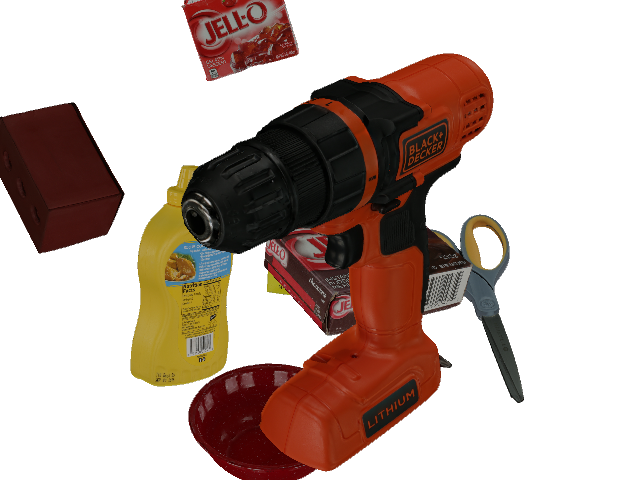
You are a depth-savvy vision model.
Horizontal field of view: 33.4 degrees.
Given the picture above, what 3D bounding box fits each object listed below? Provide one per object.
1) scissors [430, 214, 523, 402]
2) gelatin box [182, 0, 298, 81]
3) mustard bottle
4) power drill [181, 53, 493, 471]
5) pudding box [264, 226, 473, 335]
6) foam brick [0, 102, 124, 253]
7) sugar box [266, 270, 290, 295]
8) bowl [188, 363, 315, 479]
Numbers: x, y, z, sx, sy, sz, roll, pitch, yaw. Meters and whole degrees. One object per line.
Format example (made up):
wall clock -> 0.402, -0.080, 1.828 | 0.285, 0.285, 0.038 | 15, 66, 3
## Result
scissors -> 0.119, 0.051, 0.890 | 0.096, 0.016, 0.201 | 3, 45, 7
gelatin box -> -0.072, -0.192, 0.964 | 0.089, 0.073, 0.030 | -15, 24, 5
mustard bottle -> -0.120, 0.029, 0.952 | 0.058, 0.192, 0.096 | 16, 17, 40
power drill -> 0.010, 0.016, 0.508 | 0.057, 0.188, 0.184 | 29, 41, 34
pudding box -> 0.031, 0.017, 0.722 | 0.113, 0.039, 0.090 | -8, 34, -30
foam brick -> -0.171, -0.041, 0.692 | 0.051, 0.078, 0.053 | -19, -23, -33
sugar box -> -0.004, -0.029, 1.110 | 0.093, 0.176, 0.048 | 6, 16, 14
bowl -> -0.050, 0.192, 1.066 | 0.162, 0.055, 0.162 | 1, 31, -1
